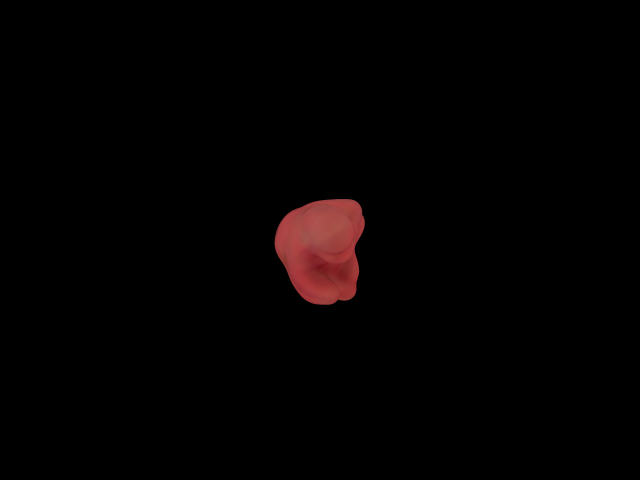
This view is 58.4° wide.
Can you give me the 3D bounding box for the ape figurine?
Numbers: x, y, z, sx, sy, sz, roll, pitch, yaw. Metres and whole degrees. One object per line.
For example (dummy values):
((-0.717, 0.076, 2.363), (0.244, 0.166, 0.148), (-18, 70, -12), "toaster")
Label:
((0.004, 0.001, 0.400), (0.076, 0.092, 0.078), (38, 81, 8), "ape figurine")
